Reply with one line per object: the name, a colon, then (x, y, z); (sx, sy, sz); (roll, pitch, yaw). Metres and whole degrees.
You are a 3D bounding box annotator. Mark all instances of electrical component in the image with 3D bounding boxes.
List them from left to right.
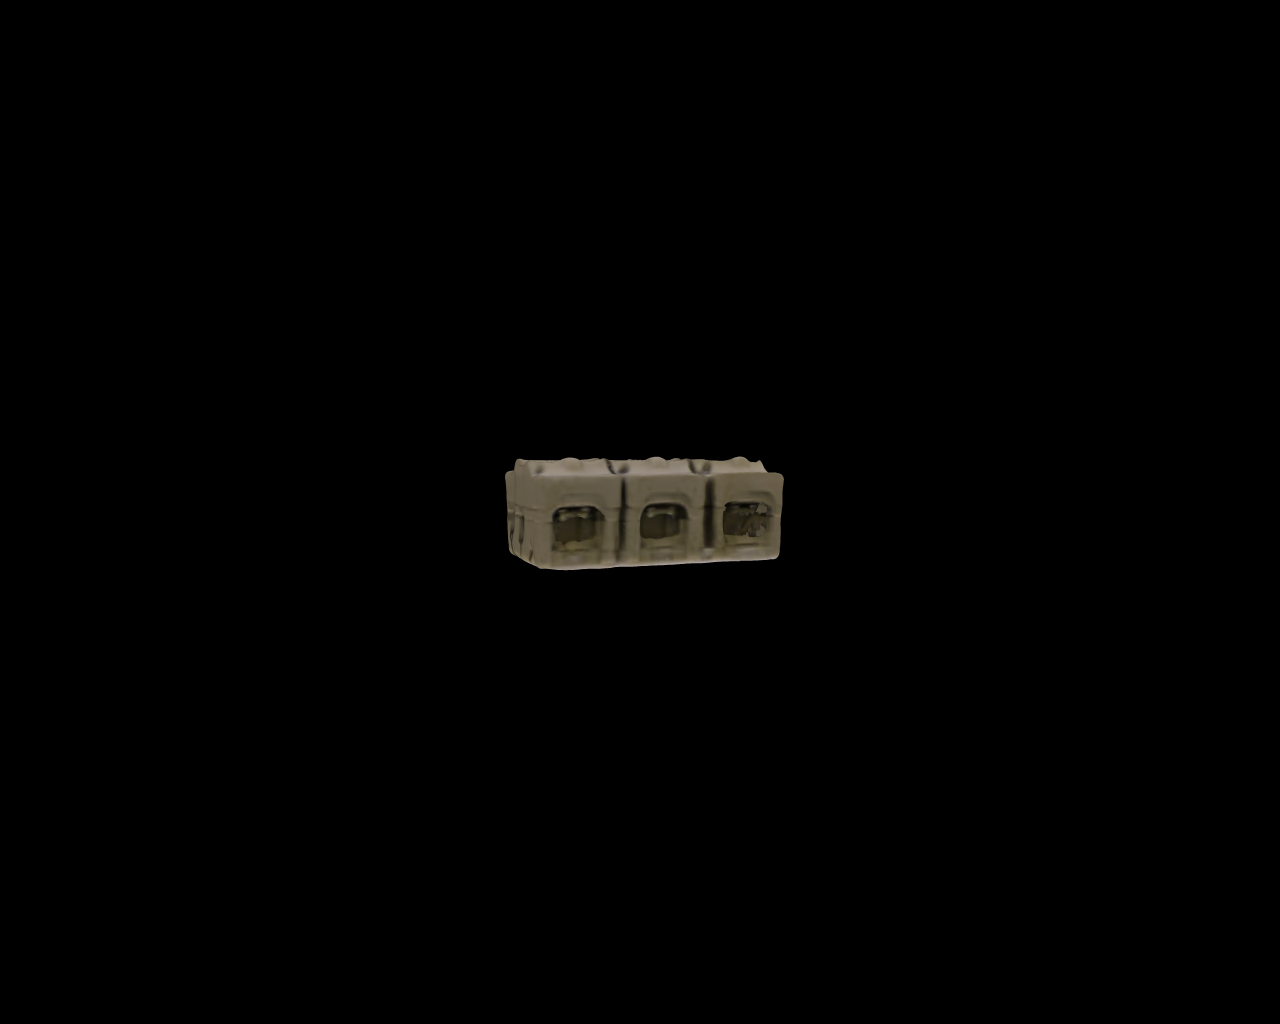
electrical component: (0.001, -0.003, 0.650); (0.150, 0.061, 0.089); (-1, 4, -20)
